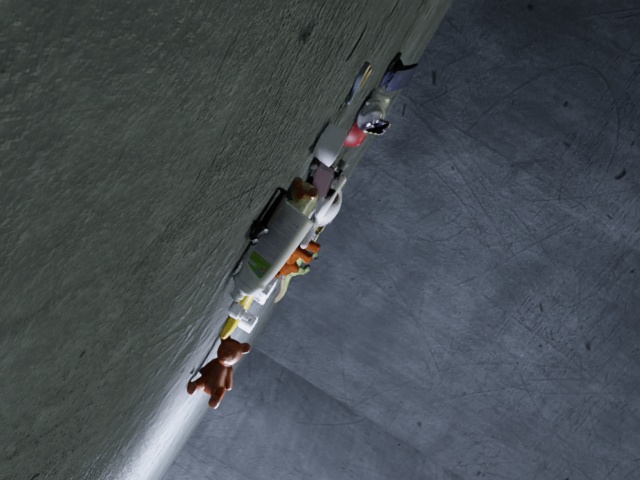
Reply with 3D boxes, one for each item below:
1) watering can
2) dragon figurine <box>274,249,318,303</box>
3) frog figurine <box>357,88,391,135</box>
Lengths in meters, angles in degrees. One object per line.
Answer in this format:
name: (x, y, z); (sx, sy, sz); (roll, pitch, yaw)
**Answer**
watering can: (0.006, -0.104, 2.060); (0.351, 0.104, 0.222); (-59, 178, -14)
dragon figurine: (-0.140, 0.118, 2.328); (0.409, 0.123, 0.242); (-61, 160, 4)
frog figurine: (0.184, -0.453, 1.779); (0.136, 0.122, 0.161); (43, 40, -75)
